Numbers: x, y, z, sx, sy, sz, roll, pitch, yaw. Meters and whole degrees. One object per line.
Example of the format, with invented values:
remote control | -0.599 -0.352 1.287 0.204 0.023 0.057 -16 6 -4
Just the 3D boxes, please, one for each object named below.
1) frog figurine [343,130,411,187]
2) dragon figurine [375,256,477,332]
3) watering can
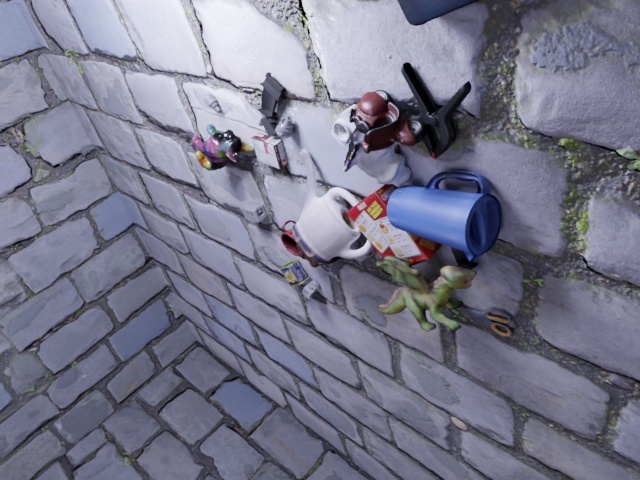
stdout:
frog figurine | 0.145 -0.198 1.224 0.159 0.126 0.134 13 139 -8
dragon figurine | 0.241 0.123 1.360 0.408 0.124 0.239 -9 125 49
watering can | 0.005 -0.075 1.492 0.221 0.105 0.349 -42 83 24
